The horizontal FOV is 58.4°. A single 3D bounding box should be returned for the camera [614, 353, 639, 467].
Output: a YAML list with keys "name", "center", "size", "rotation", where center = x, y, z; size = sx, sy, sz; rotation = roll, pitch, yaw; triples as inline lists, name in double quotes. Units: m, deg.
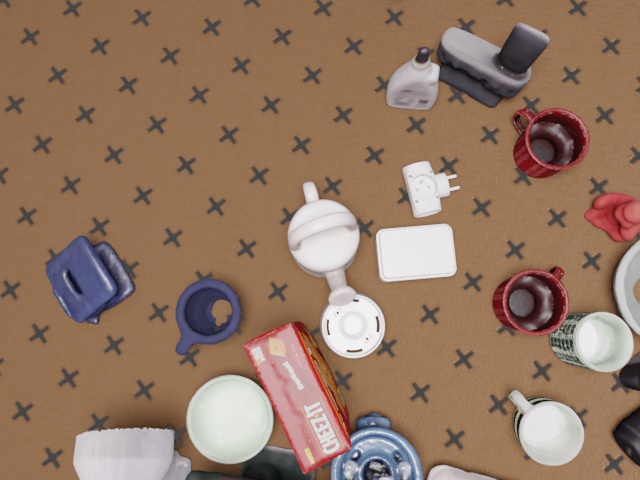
- name: "camera"
  center: [0.481, 0.245, 0.802]
  size: [0.137, 0.101, 0.143]
  rotation: [-34, 83, -3]

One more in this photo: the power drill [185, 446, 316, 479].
- name: "power drill"
  center: [-0.055, 0.332, 0.745]
  size: [0.229, 0.208, 0.076]
  rotation: [6, 82, 2]

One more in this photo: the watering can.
- name: "watering can"
  center: [0.009, 0.002, 0.795]
  size: [0.101, 0.194, 0.173]
  rotation: [-39, 83, -4]

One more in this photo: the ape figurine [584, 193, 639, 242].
- name: "ape figurine"
  center: [0.449, -0.038, 0.845]
  size: [0.076, 0.092, 0.078]
  rotation: [-12, 82, 0]

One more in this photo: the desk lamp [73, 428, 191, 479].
- name: "desk lamp"
  center: [-0.236, 0.332, 0.745]
  size: [0.118, 0.213, 0.203]
  rotation: [-5, 82, 1]

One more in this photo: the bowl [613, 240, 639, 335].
- name: "bowl"
  center: [0.501, 0.073, 0.838]
  size: [0.167, 0.075, 0.167]
  rotation: [0, 82, 1]

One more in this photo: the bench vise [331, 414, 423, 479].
- name: "bench vise"
  center: [0.086, 0.344, 0.735]
  size: [0.121, 0.220, 0.207]
  rotation: [-17, 82, -1]

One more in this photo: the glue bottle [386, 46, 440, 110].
- name: "glue bottle"
  center: [0.141, -0.238, 0.835]
  size: [0.078, 0.173, 0.037]
  rotation: [7, 82, 2]

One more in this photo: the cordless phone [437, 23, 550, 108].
- name: "cordless phone"
  center: [0.251, -0.283, 0.833]
  size: [0.147, 0.185, 0.094]
  rotation: [26, 84, 4]

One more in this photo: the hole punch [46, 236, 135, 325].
- name: "hole punch"
  center: [-0.346, 0.062, 0.844]
  size: [0.101, 0.091, 0.108]
  rotation: [-34, 83, -3]

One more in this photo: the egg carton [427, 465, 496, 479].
- name: "egg carton"
  center: [0.216, 0.383, 0.804]
  size: [0.150, 0.069, 0.107]
  rotation: [14, 83, 3]

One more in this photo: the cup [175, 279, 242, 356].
- name: "cup"
  center: [-0.161, 0.116, 0.832]
  size: [0.091, 0.095, 0.118]
  rotation: [34, 84, 5]
